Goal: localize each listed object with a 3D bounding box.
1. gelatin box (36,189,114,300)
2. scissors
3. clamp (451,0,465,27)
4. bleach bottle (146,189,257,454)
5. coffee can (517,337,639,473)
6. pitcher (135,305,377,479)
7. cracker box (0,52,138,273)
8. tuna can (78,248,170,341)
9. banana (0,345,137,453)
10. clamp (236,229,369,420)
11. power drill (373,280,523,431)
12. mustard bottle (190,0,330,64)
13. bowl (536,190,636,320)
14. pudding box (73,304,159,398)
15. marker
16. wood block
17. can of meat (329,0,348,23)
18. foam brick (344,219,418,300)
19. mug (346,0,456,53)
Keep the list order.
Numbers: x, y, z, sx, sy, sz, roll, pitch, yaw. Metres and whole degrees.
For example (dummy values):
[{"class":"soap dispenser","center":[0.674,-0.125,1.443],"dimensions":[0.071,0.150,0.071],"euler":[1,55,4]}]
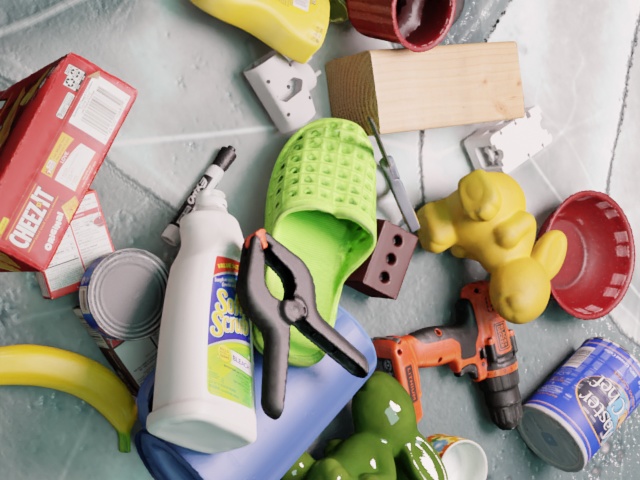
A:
[{"class":"gelatin box","center":[-0.237,0.003,1.008],"dimensions":[0.073,0.030,0.089],"euler":[-21,101,-29]},{"class":"scissors","center":[0.069,-0.087,1.139],"dimensions":[0.016,0.096,0.201],"euler":[-24,136,3]},{"class":"clamp","center":[0.144,-0.318,1.242],"dimensions":[0.164,0.036,0.210],"euler":[9,86,-31]},{"class":"bleach bottle","center":[-0.106,0.062,0.982],"dimensions":[0.102,0.068,0.251],"euler":[34,43,-47]},{"class":"coffee can","center":[0.324,0.202,1.315],"dimensions":[0.140,0.103,0.103],"euler":[-39,110,-26]},{"class":"pitcher","center":[-0.061,0.158,1.063],"dimensions":[0.242,0.145,0.149],"euler":[-42,156,-29]},{"class":"cracker box","center":[-0.251,-0.058,0.890],"dimensions":[0.072,0.214,0.164],"euler":[31,73,-26]},{"class":"tuna can","center":[-0.180,0.051,0.994],"dimensions":[0.086,0.034,0.086],"euler":[3,85,-30]},{"class":"banana","center":[-0.244,0.137,0.999],"dimensions":[0.197,0.037,0.069],"euler":[31,74,-28]},{"class":"clamp","center":[-0.035,0.077,0.977],"dimensions":[0.120,0.039,0.171],"euler":[-30,88,-42]},{"class":"power drill","center":[0.152,0.155,1.237],"dimensions":[0.187,0.057,0.184],"euler":[-17,95,-34]},{"class":"mustard bottle","center":[-0.083,-0.256,1.076],"dimensions":[0.191,0.058,0.096],"euler":[25,48,-24]},{"class":"bowl","center":[0.322,0.019,1.342],"dimensions":[0.161,0.055,0.162],"euler":[0,90,-32]},{"class":"pudding box","center":[-0.171,0.085,1.044],"dimensions":[0.090,0.039,0.113],"euler":[-40,111,-26]},{"class":"marker","center":[-0.121,-0.047,1.086],"dimensions":[0.020,0.020,0.121],"euler":[41,69,-25]},{"class":"wood block","center":[0.119,-0.168,1.195],"dimensions":[0.205,0.091,0.090],"euler":[-10,95,-31]},{"class":"can of meat","center":[0.020,-0.299,1.153],"dimensions":[0.083,0.058,0.102],"euler":[-48,114,-21]},{"class":"foam brick","center":[0.065,0.021,1.183],"dimensions":[0.053,0.051,0.078],"euler":[27,76,-29]},{"class":"mug","center":[0.077,-0.256,1.111],"dimensions":[0.093,0.082,0.117],"euler":[-48,131,-18]}]
